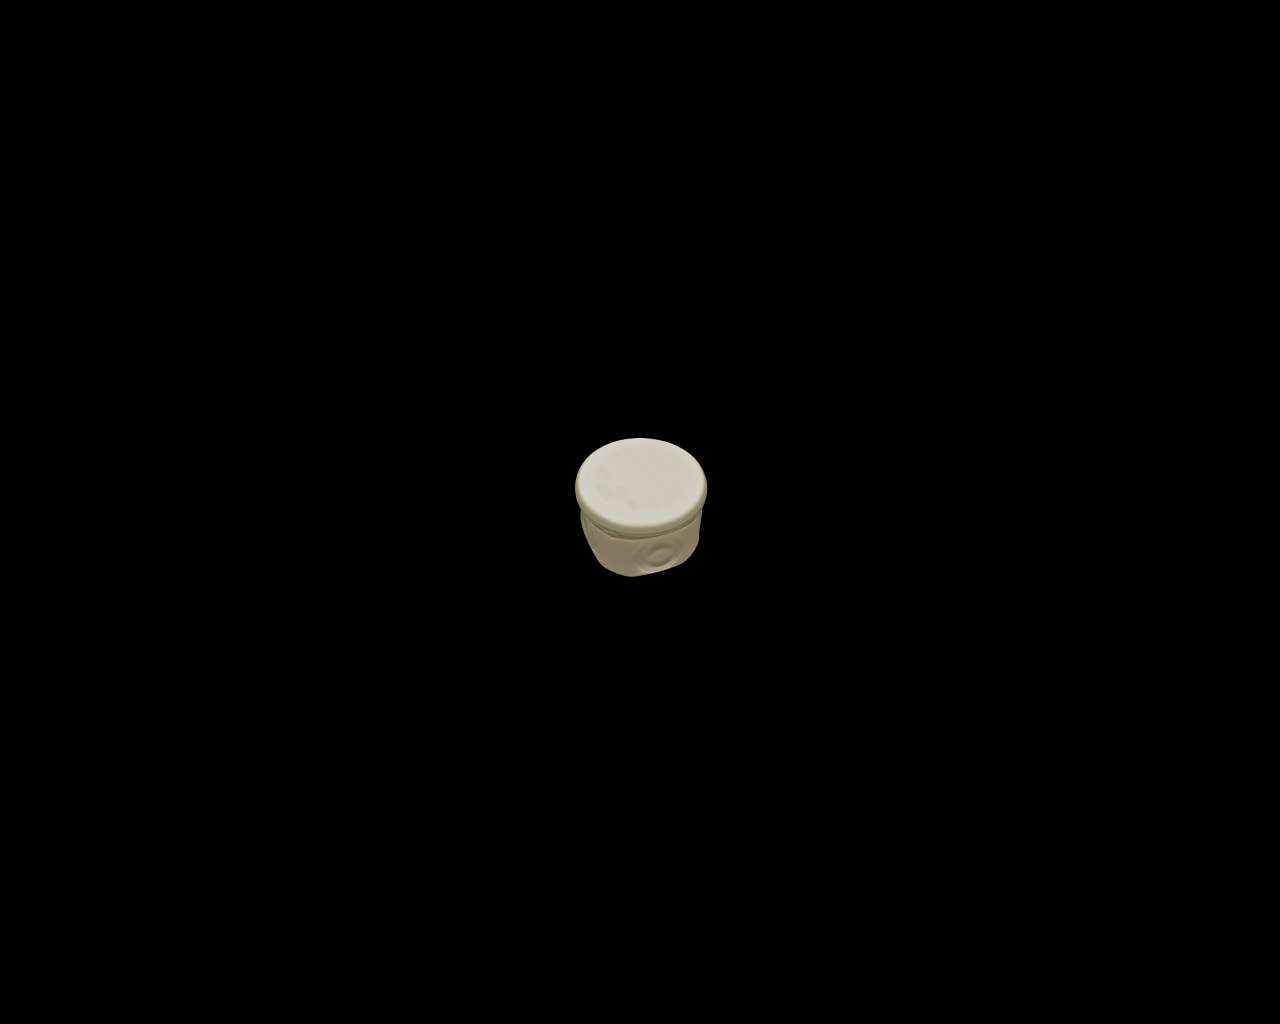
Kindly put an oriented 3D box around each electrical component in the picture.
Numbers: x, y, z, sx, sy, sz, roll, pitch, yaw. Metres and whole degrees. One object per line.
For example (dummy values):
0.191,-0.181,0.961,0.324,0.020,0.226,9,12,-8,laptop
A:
0.001,-0.003,0.650,0.080,0.080,0.050,0,-44,0,electrical component
